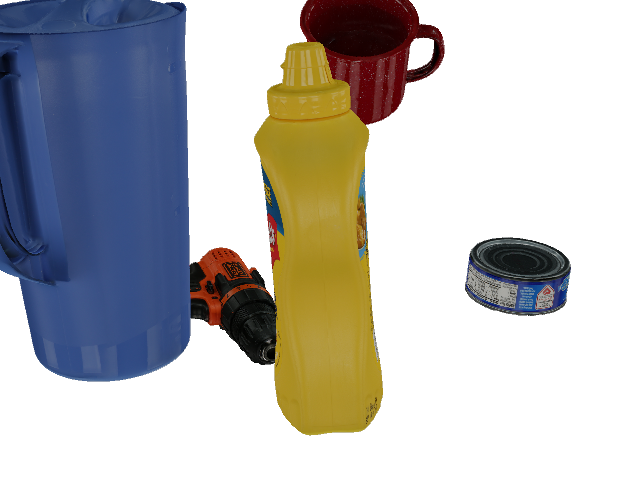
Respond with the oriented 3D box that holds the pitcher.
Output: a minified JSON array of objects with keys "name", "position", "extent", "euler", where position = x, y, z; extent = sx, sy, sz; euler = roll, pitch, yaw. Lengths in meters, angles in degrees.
[{"name":"pitcher","position":[-0.152,-0.031,0.690],"extent":[0.149,0.243,0.145],"euler":[-8,23,-16]}]

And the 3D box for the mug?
[{"name":"mug","position":[0.042,-0.149,0.862],"extent":[0.117,0.093,0.081],"euler":[-6,-37,-5]}]

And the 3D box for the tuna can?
[{"name":"tuna can","position":[0.166,0.029,0.897],"extent":[0.086,0.034,0.086],"euler":[3,24,-1]}]

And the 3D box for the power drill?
[{"name":"power drill","position":[-0.134,0.065,0.949],"extent":[0.187,0.057,0.185],"euler":[-3,22,-20]}]

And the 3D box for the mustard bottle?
[{"name":"mustard bottle","position":[-0.001,-0.005,0.547],"extent":[0.058,0.192,0.096],"euler":[-3,19,1]}]
